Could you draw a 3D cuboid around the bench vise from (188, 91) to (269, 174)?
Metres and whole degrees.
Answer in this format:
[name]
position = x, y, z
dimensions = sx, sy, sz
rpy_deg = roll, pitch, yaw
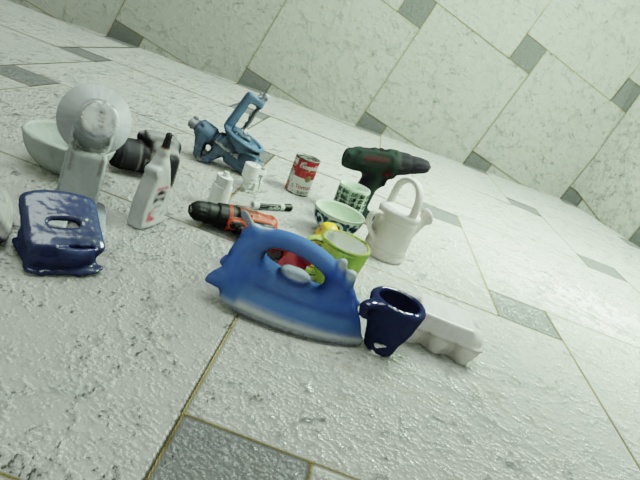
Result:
[bench vise]
position = -0.224, -0.286, 1.462
dimensions = 0.208, 0.220, 0.121
rpy_deg = 13, 21, -24

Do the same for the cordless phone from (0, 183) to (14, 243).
[cordless phone]
position = -0.456, -0.098, 0.776
dimensions = 0.094, 0.185, 0.147
rpy_deg = 10, 23, -30

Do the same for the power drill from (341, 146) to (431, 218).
[power drill]
position = 0.151, -0.146, 1.503
dimensions = 0.230, 0.208, 0.075
rpy_deg = 17, 20, -12

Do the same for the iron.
[iron]
position = -0.032, 0.058, 0.874
dimensions = 0.258, 0.141, 0.118
rpy_deg = 21, 19, -2

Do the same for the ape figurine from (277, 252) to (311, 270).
[ape figurine]
position = -0.037, 0.043, 0.982
dimensions = 0.076, 0.092, 0.078
rpy_deg = 25, 20, 10

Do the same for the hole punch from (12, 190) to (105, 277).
[hole punch]
position = -0.355, -0.010, 0.789
dimensions = 0.109, 0.091, 0.100
rpy_deg = 3, 27, -42

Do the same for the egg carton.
[egg carton]
position = 0.206, 0.151, 0.988
dimensions = 0.150, 0.069, 0.107
rpy_deg = 21, 19, -1

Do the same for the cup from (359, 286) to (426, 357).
[cup]
position = 0.096, 0.132, 0.884
dimensions = 0.118, 0.095, 0.091
rpy_deg = 6, 25, -38

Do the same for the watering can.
[watering can]
position = 0.182, -0.051, 1.307
dimensions = 0.100, 0.194, 0.173
rpy_deg = 32, 22, 28

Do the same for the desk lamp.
[desk lamp]
position = -0.371, -0.137, 0.922
dimensions = 0.118, 0.213, 0.202
rpy_deg = 11, 22, -27

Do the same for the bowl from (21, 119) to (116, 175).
[bowl]
position = -0.482, -0.165, 1.091
dimensions = 0.167, 0.075, 0.167
rpy_deg = 19, 20, -7

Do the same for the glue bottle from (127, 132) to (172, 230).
[glue bottle]
position = -0.283, -0.105, 0.992
dimensions = 0.037, 0.173, 0.078
rpy_deg = 24, 20, 7

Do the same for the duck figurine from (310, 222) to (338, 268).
[duck figurine]
position = 0.011, 0.004, 1.144
dimensions = 0.077, 0.086, 0.105
rpy_deg = 27, 20, 15

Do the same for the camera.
[camera]
position = -0.380, -0.194, 1.234
dimensions = 0.137, 0.101, 0.142
rpy_deg = 7, 24, -36
